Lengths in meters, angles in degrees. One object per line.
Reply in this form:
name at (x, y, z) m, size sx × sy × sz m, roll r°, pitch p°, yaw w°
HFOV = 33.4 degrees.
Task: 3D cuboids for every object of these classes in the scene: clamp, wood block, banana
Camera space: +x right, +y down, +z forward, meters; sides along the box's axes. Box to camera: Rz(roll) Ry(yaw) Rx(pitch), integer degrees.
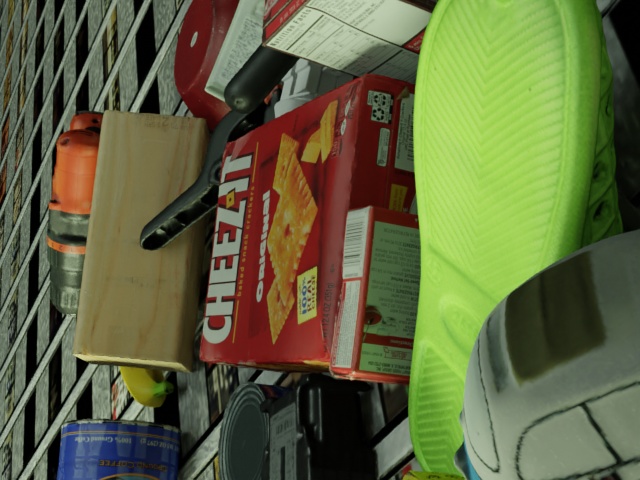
clamp at (-0.061, -0.036, 0.816) m, size 0.120 × 0.039 × 0.171 m, roll 39°, pitch 101°, yaw 31°
clamp at (0.017, -0.173, 0.690) m, size 0.210 × 0.036 × 0.164 m, roll -32°, pitch 26°, yaw 47°
wood block at (-0.147, 0.003, 0.913) m, size 0.091 × 0.090 × 0.206 m, roll 95°, pitch 180°, yaw -78°
banana at (-0.166, 0.091, 1.015) m, size 0.070 × 0.037 × 0.198 m, roll -46°, pitch 40°, yaw 23°

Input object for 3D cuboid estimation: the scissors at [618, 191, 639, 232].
scissors at (0.121, -0.055, 0.506) m, size 0.202 × 0.016 × 0.096 m, roll 35°, pitch 114°, yaw 62°

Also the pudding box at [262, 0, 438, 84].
pudding box at (0.036, -0.125, 0.595) m, size 0.090 × 0.113 × 0.039 m, roll -27°, pitch 51°, yaw 58°

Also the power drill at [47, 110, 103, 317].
power drill at (-0.233, -0.040, 1.062) m, size 0.187 × 0.057 × 0.184 m, roll -106°, pitch 25°, yaw -66°

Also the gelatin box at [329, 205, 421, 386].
gelatin box at (0.047, 0.032, 0.559) m, size 0.030 × 0.073 × 0.089 m, roll -9°, pitch 73°, yaw 64°

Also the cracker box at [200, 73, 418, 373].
cracker box at (-0.004, 0.001, 0.676) m, size 0.214 × 0.072 × 0.164 m, roll -13°, pitch 69°, yaw 63°

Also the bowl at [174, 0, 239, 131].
bowl at (-0.085, -0.165, 0.923) m, size 0.162 × 0.055 × 0.162 m, roll -35°, pitch 49°, yaw 55°

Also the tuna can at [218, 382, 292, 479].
tuna can at (-0.039, 0.142, 0.735) m, size 0.086 × 0.033 × 0.086 m, roll -34°, pitch 51°, yaw 56°

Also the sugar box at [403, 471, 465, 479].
sugar box at (0.096, 0.154, 0.407) m, size 0.177 × 0.048 × 0.093 m, roll 7°, pitch 87°, yaw 49°

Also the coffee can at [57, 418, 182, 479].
coffee can at (-0.171, 0.227, 0.892) m, size 0.103 × 0.102 × 0.140 m, roll -30°, pitch 54°, yaw 58°
